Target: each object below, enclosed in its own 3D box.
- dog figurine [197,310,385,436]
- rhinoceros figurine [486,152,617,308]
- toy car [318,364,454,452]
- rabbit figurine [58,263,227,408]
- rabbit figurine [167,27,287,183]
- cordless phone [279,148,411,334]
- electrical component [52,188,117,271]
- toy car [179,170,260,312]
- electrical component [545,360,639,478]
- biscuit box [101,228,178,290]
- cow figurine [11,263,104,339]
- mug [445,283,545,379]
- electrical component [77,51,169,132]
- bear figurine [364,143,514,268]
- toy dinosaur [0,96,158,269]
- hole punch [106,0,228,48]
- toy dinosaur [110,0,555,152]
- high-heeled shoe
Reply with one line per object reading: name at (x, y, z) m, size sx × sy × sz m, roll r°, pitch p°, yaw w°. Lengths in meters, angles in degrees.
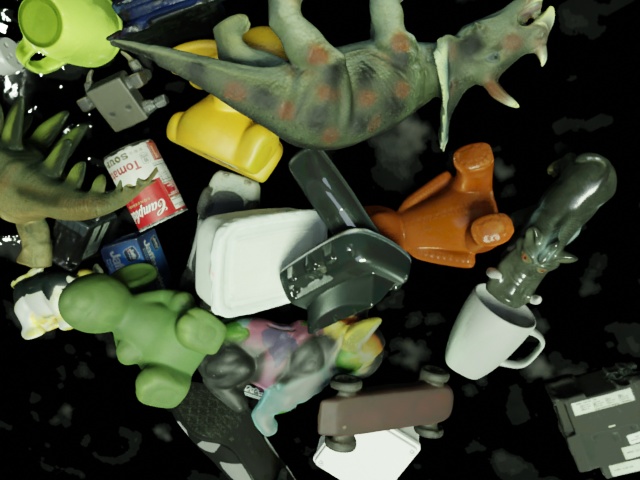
dog figurine at (-0.025, 0.131, 0.688) m, size 0.219 × 0.108 × 0.191 m, roll -40°, pitch 109°, yaw 13°
rhinoceros figurine at (0.259, -0.008, 0.602) m, size 0.073 × 0.112 × 0.190 m, roll 34°, pitch 100°, yaw -3°
toy car at (0.084, 0.208, 0.677) m, size 0.202 × 0.053 × 0.089 m, roll 2°, pitch 97°, yaw -27°
rabbit figurine at (-0.212, 0.083, 0.624) m, size 0.170 × 0.159 × 0.121 m, roll 35°, pitch 98°, yaw -27°
rabbit figurine at (-0.095, -0.172, 0.633) m, size 0.162 × 0.122 × 0.173 m, roll 28°, pitch 94°, yaw 11°
cordless phone at (-0.001, -0.002, 0.600) m, size 0.146 × 0.089 × 0.184 m, roll -32°, pitch 90°, yaw 43°
electrical component at (-0.312, -0.023, 0.715) m, size 0.048 × 0.075 × 0.119 m, roll 29°, pitch 112°, yaw 0°
toy car at (-0.131, 0.009, 0.703) m, size 0.073 × 0.056 × 0.201 m, roll 17°, pitch 109°, yaw -2°
electrical component at (0.363, 0.231, 0.677) m, size 0.115 × 0.058 × 0.134 m, roll -19°, pitch 101°, yaw 16°
biscuit box at (-0.229, 0.089, 0.737) m, size 0.059 × 0.063 × 0.202 m, roll -15°, pitch 102°, yaw 12°
cow figurine at (-0.353, 0.073, 0.752) m, size 0.167 × 0.068 × 0.098 m, roll -19°, pitch 95°, yaw 19°
mug at (0.212, 0.123, 0.667) m, size 0.109 × 0.081 × 0.107 m, roll 26°, pitch 119°, yaw -4°
electrical component at (-0.252, -0.185, 0.678) m, size 0.102 × 0.045 × 0.078 m, roll -24°, pitch 128°, yaw 18°
bear figurine at (0.106, -0.022, 0.620) m, size 0.196 × 0.132 × 0.120 m, roll -9°, pitch 74°, yaw 8°
toy dinosaur at (-0.365, -0.071, 0.645) m, size 0.472 × 0.105 × 0.198 m, roll 19°, pitch 94°, yaw 29°
hole punch at (-0.163, -0.270, 0.605) m, size 0.142 × 0.116 × 0.092 m, roll -12°, pitch 95°, yaw 12°
toy dinosaur at (0.023, -0.160, 0.544) m, size 0.405 × 0.131 × 0.192 m, roll -19°, pitch 91°, yaw -9°
high-heeled shoe at (-0.132, 0.306, 0.793) m, size 0.249 × 0.086 × 0.145 m, roll 34°, pitch 140°, yaw 17°
